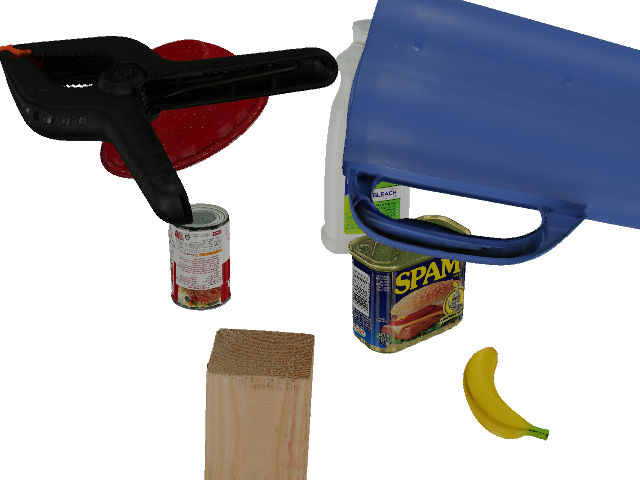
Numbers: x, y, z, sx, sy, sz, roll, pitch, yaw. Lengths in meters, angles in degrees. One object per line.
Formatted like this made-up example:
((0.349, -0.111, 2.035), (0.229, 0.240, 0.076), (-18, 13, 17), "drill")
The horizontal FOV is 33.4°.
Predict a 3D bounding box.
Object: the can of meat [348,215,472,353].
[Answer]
((0.073, 0.036, 0.882), (0.101, 0.084, 0.058), (-18, 32, -29), "can of meat")

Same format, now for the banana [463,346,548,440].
((0.205, 0.183, 1.273), (0.069, 0.037, 0.198), (9, 23, -15), "banana")

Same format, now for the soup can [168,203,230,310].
((-0.135, 0.018, 1.196), (0.068, 0.102, 0.068), (1, 25, -1), "soup can")

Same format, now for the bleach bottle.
((0.046, -0.113, 1.167), (0.102, 0.251, 0.068), (-8, 25, -9), "bleach bottle")

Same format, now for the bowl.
((-0.127, -0.123, 0.911), (0.162, 0.055, 0.162), (-17, 36, 13), "bowl")

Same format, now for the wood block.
((-0.056, 0.192, 0.959), (0.090, 0.206, 0.091), (4, 21, 0), "wood block")

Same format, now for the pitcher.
((0.137, -0.070, 0.698), (0.243, 0.149, 0.145), (14, 34, 5), "pitcher")

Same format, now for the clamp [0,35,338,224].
((-0.105, -0.090, 0.644), (0.210, 0.036, 0.164), (23, 47, 31), "clamp")
